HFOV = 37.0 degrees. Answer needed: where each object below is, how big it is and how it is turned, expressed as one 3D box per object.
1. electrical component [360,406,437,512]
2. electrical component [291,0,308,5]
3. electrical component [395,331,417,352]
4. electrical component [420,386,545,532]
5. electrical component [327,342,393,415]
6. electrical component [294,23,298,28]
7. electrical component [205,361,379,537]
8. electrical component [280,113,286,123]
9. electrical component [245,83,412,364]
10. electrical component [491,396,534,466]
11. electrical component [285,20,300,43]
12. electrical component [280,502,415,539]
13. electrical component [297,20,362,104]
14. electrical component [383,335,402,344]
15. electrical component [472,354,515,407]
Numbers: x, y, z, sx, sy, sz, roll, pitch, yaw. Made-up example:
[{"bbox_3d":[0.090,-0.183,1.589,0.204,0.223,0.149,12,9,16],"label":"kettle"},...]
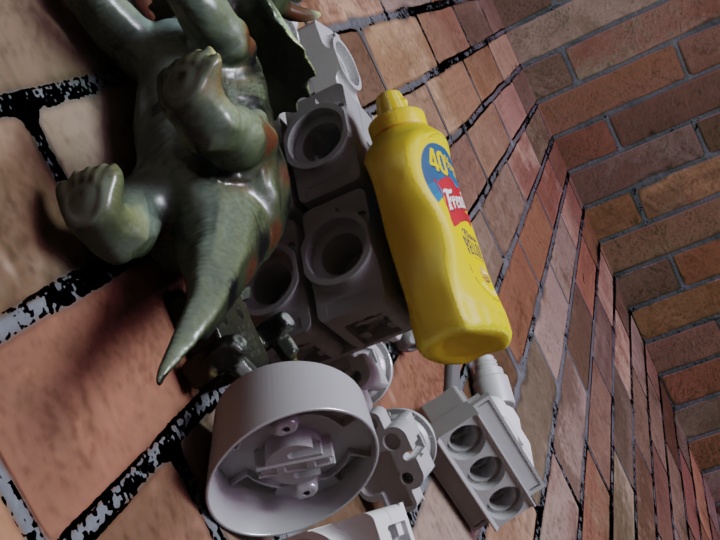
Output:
[{"bbox_3d":[0.025,0.137,0.809,0.078,0.058,0.057,66,21,-2],"label":"electrical component"},{"bbox_3d":[-0.072,-0.293,1.062,0.079,0.043,0.077,32,39,-61],"label":"electrical component"},{"bbox_3d":[0.042,0.044,1.001,0.035,0.035,0.061,28,40,-62],"label":"electrical component"},{"bbox_3d":[0.105,0.169,0.977,0.121,0.079,0.063,57,0,-27],"label":"electrical component"},{"bbox_3d":[-0.010,0.072,0.786,0.057,0.058,0.078,20,43,-64],"label":"electrical component"},{"bbox_3d":[-0.089,-0.225,0.941,0.065,0.044,0.044,19,51,-60],"label":"electrical component"},{"bbox_3d":[-0.039,0.102,0.615,0.099,0.099,0.064,52,18,-38],"label":"electrical component"},{"bbox_3d":[-0.065,-0.110,0.874,0.044,0.044,0.065,-63,132,-67],"label":"electrical component"},{"bbox_3d":[-0.034,-0.032,0.764,0.060,0.105,0.186,42,31,-52],"label":"electrical component"},{"bbox_3d":[0.133,0.172,1.067,0.095,0.054,0.059,56,21,-36],"label":"electrical component"},{"bbox_3d":[-0.084,-0.187,0.886,0.078,0.058,0.057,66,21,-2],"label":"electrical component"},{"bbox_3d":[-0.002,0.215,0.589,0.062,0.089,0.150,15,54,-67],"label":"electrical component"},{"bbox_3d":[-0.036,-0.182,1.014,0.050,0.056,0.089,7,61,-69],"label":"electrical component"},{"bbox_3d":[0.000,0.000,0.899,0.108,0.056,0.108,63,19,-12],"label":"electrical component"},{"bbox_3d":[0.142,0.122,1.177,0.040,0.040,0.078,37,35,-56],"label":"electrical component"}]
